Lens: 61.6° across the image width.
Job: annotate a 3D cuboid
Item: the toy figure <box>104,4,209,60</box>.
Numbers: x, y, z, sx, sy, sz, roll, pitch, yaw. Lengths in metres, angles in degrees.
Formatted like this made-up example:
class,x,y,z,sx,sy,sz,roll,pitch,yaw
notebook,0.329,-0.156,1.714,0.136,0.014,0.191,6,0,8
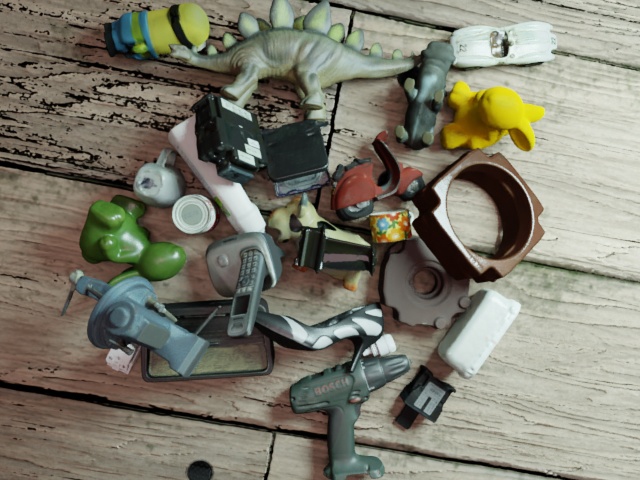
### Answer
class,x,y,z,sx,sy,sz,roll,pitch,yaw
toy figure,-0.283,-0.360,0.934,0.180,0.089,0.082,-7,97,-5

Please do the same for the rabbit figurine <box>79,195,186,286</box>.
class,x,y,z,sx,sy,sz,roll,pitch,yaw
rabbit figurine,-0.323,0.024,0.929,0.170,0.121,0.159,28,97,-1

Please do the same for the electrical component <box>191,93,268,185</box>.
class,x,y,z,sx,sy,sz,roll,pitch,yaw
electrical component,-0.148,-0.162,0.891,0.058,0.115,0.134,-27,63,31

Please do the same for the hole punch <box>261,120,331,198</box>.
class,x,y,z,sx,sy,sz,roll,pitch,yaw
hole punch,-0.041,-0.144,0.963,0.142,0.092,0.116,-14,67,4

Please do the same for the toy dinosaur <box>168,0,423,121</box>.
class,x,y,z,sx,sy,sz,roll,pitch,yaw
toy dinosaur,-0.022,-0.315,0.943,0.471,0.105,0.198,4,87,-14

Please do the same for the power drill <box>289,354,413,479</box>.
class,x,y,z,sx,sy,sz,roll,pitch,yaw
power drill,0.067,0.322,0.976,0.232,0.086,0.207,-9,97,1

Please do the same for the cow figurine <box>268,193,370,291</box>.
class,x,y,z,sx,sy,sz,roll,pitch,yaw
cow figurine,-0.002,-0.003,0.963,0.195,0.085,0.127,24,97,-1

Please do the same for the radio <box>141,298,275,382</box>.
class,x,y,z,sx,sy,sz,roll,pitch,yaw
radio,-0.199,0.176,0.963,0.230,0.073,0.131,-3,93,-3

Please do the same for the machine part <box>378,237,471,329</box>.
class,x,y,z,sx,sy,sz,roll,pitch,yaw
machine part,0.193,0.078,0.988,0.179,0.056,0.179,0,91,-2

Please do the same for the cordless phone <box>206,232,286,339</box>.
class,x,y,z,sx,sy,sz,roll,pitch,yaw
cordless phone,-0.139,0.084,0.898,0.147,0.088,0.184,-14,50,34

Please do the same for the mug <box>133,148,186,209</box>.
class,x,y,z,sx,sy,sz,roll,pitch,yaw
mug,-0.278,-0.107,0.934,0.081,0.107,0.109,25,92,-5

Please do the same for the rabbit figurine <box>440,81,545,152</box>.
class,x,y,z,sx,sy,sz,roll,pitch,yaw
rabbit figurine,0.299,-0.207,0.926,0.162,0.173,0.122,21,87,1

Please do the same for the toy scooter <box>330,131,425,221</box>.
class,x,y,z,sx,sy,sz,roll,pitch,yaw
toy scooter,0.093,-0.117,0.963,0.184,0.075,0.135,-19,98,-12

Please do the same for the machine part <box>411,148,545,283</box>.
class,x,y,z,sx,sy,sz,roll,pitch,yaw
machine part,0.276,-0.041,0.943,0.201,0.087,0.201,-40,93,-23

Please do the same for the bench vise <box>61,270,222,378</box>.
class,x,y,z,sx,sy,sz,roll,pitch,yaw
bench vise,-0.294,0.117,0.846,0.241,0.223,0.129,27,88,21

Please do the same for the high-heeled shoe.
class,x,y,z,sx,sy,sz,roll,pitch,yaw
high-heeled shoe,0.003,0.132,0.944,0.248,0.086,0.145,30,65,-19

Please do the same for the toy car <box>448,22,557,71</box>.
class,x,y,z,sx,sy,sz,roll,pitch,yaw
toy car,0.334,-0.353,0.979,0.202,0.056,0.073,-5,92,-2

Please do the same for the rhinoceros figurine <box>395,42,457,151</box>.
class,x,y,z,sx,sy,sz,roll,pitch,yaw
rhinoceros figurine,0.192,-0.252,0.952,0.073,0.112,0.190,18,105,20

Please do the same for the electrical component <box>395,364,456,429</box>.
class,x,y,z,sx,sy,sz,roll,pitch,yaw
electrical component,0.187,0.300,0.999,0.075,0.048,0.119,38,88,-3

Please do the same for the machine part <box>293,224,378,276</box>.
class,x,y,z,sx,sy,sz,roll,pitch,yaw
machine part,0.030,0.021,0.909,0.139,0.039,0.084,12,94,-2
